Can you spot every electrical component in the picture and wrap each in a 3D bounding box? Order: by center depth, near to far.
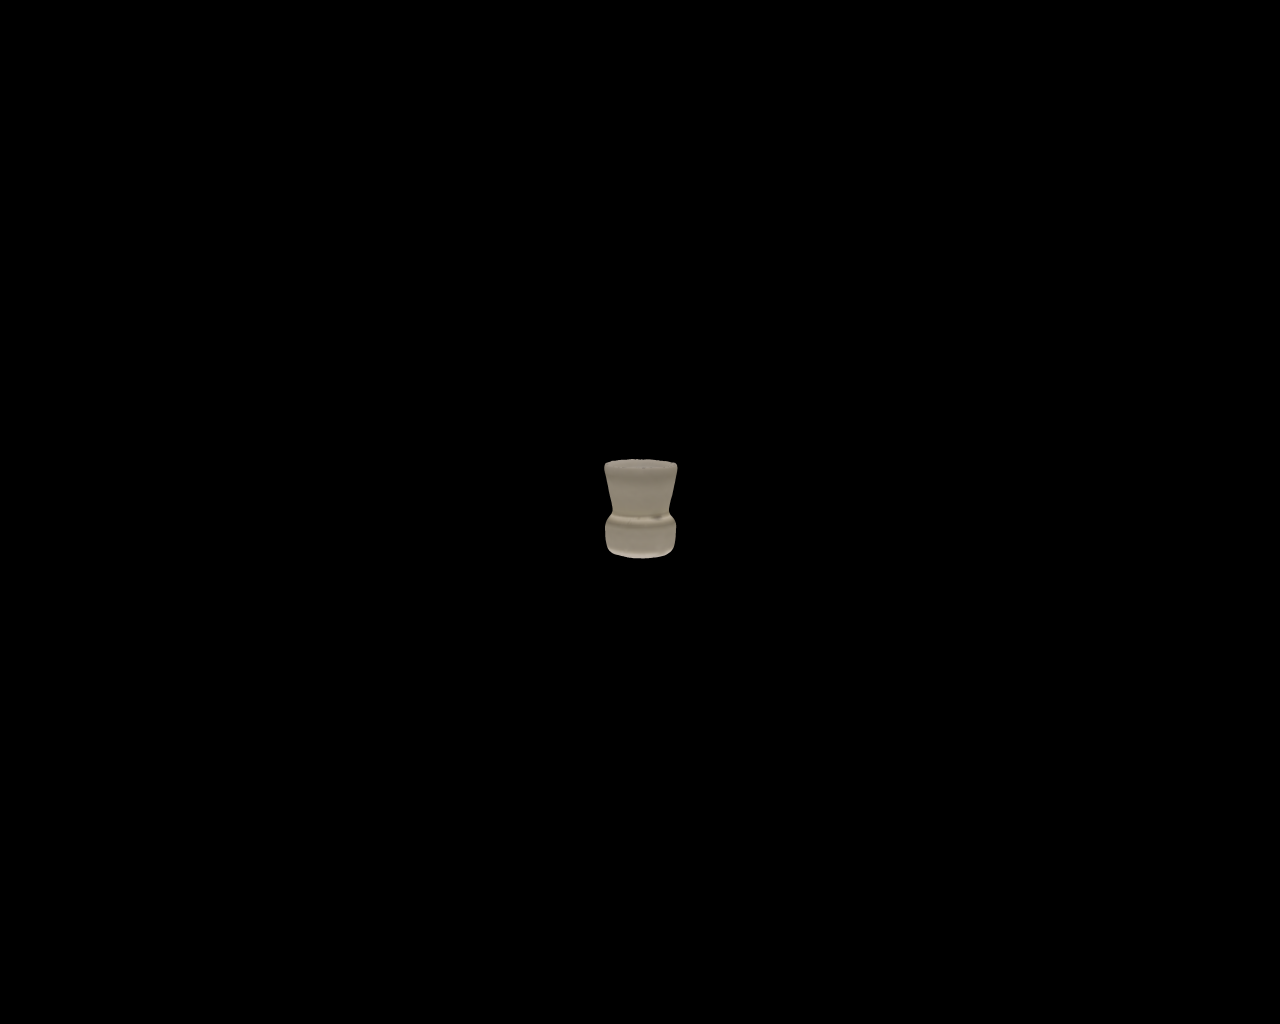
[{"bbox_3d":[0.001,-0.003,0.650,0.045,0.055,0.045,0,10,0],"label":"electrical component"}]
